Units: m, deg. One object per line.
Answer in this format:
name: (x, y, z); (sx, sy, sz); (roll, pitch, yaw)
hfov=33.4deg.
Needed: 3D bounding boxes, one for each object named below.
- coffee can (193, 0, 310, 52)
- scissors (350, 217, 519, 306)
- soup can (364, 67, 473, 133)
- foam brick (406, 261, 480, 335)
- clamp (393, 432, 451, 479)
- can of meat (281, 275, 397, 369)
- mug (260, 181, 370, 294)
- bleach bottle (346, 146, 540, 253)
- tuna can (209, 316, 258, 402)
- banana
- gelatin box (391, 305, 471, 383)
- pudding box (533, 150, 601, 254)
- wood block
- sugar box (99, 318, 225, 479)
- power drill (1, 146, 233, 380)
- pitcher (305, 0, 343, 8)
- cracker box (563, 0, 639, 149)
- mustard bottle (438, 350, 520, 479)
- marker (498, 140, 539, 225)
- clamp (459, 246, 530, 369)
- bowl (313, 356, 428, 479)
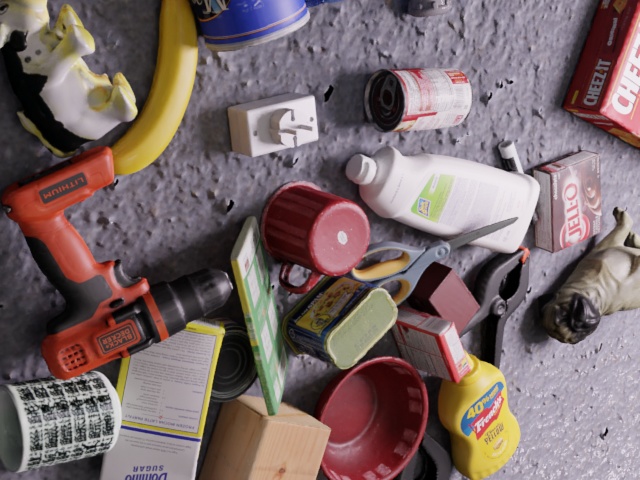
coffee can: (-0.077, -0.257, 0.979); (0.102, 0.103, 0.140); (-30, 118, -27)
scissors: (0.130, 0.028, 1.218); (0.201, 0.016, 0.096); (-9, 123, -10)
soup can: (0.108, -0.154, 1.165); (0.102, 0.069, 0.068); (-9, 107, -35)
foam brick: (0.142, 0.069, 1.259); (0.051, 0.053, 0.078); (-49, 125, -16)
clamp: (0.137, 0.318, 1.333); (0.164, 0.036, 0.210); (-18, 112, -33)
can of meat: (0.022, 0.087, 1.156); (0.102, 0.084, 0.057); (-44, 120, -20)
mug: (-0.007, 0.001, 1.113); (0.093, 0.082, 0.117); (28, 85, -38)
bleach bottle: (0.136, -0.058, 1.216); (0.250, 0.068, 0.102); (16, 94, -36)
tuna can: (-0.102, 0.124, 1.107); (0.085, 0.034, 0.086); (-10, 108, -34)
banana: (-0.154, -0.137, 0.996); (0.069, 0.037, 0.198); (29, 85, -38)
gelatin box: (0.126, 0.120, 1.238); (0.030, 0.089, 0.073); (-39, 122, -27)
pudding box: (0.316, -0.050, 1.364); (0.089, 0.039, 0.113); (-22, 115, -30)
wood block: (-0.075, 0.279, 1.134); (0.090, 0.090, 0.206); (16, 93, -37)
sugar box: (-0.155, 0.160, 1.050); (0.093, 0.048, 0.176); (12, 99, -5)
power drill: (-0.189, 0.014, 0.966); (0.184, 0.057, 0.187); (-25, 106, -15)
pitcher: (0.012, -0.357, 1.013); (0.145, 0.149, 0.243); (-24, 113, -13)
cracker box: (0.429, -0.208, 1.383); (0.213, 0.072, 0.164); (19, 90, -38)
mustard bottle: (0.190, 0.205, 1.312); (0.096, 0.058, 0.191); (-37, 130, -20)
marker: (0.247, -0.069, 1.320); (0.020, 0.020, 0.121); (-38, 122, -22)
clamp: (0.217, 0.090, 1.330); (0.171, 0.039, 0.120); (-54, 133, -4)
bowl: (0.047, 0.203, 1.224); (0.161, 0.055, 0.162); (-10, 108, -34)
